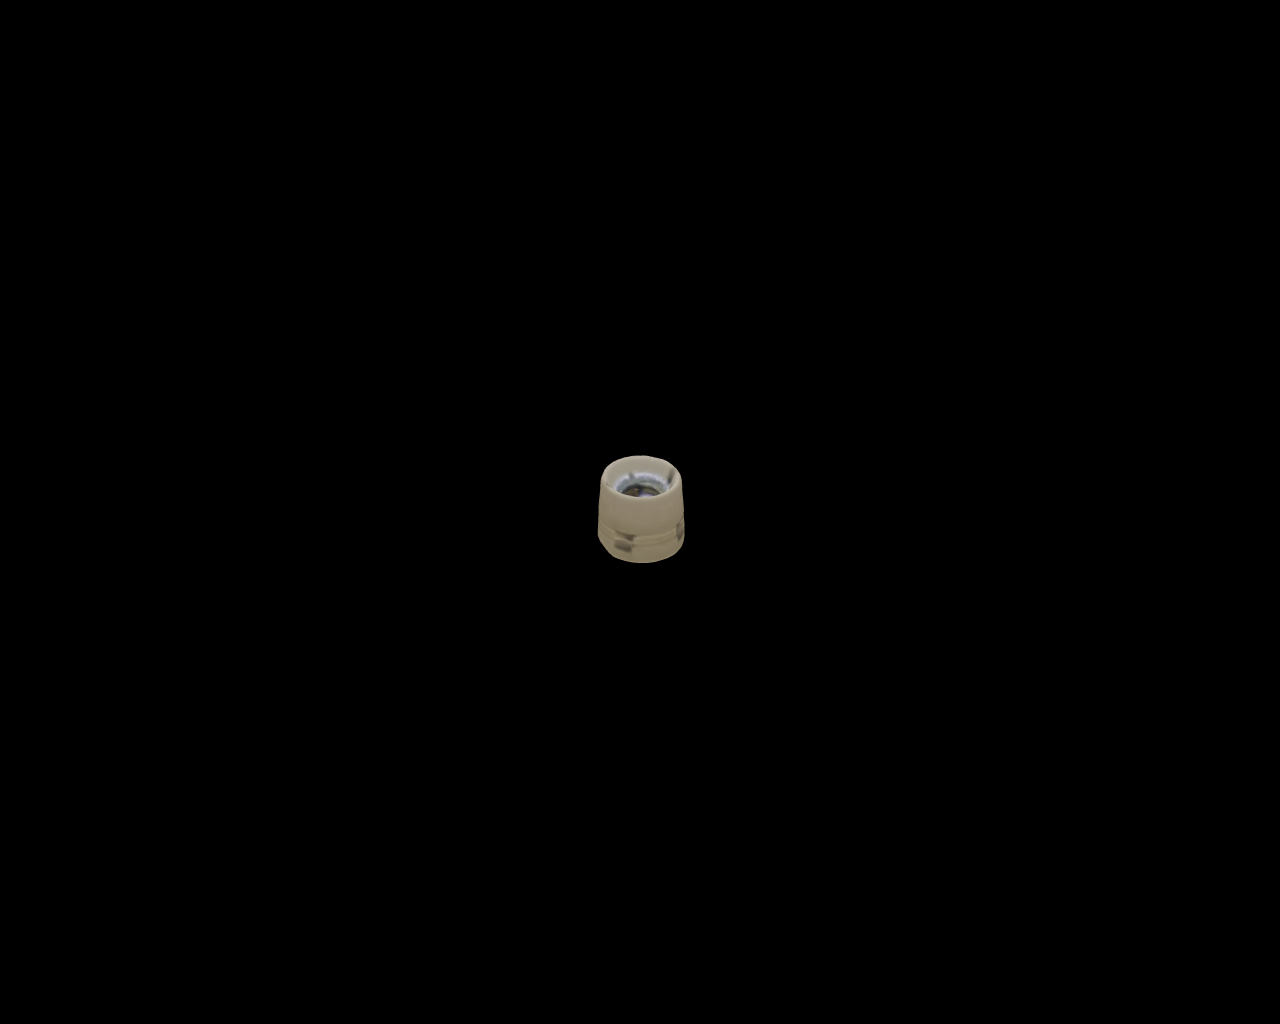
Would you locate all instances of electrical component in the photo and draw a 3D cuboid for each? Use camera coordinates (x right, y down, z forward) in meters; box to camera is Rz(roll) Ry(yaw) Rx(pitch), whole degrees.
[{"bbox_3d":[0.001,-0.003,0.650,0.055,0.047,0.055,0,35,0],"label":"electrical component"}]
